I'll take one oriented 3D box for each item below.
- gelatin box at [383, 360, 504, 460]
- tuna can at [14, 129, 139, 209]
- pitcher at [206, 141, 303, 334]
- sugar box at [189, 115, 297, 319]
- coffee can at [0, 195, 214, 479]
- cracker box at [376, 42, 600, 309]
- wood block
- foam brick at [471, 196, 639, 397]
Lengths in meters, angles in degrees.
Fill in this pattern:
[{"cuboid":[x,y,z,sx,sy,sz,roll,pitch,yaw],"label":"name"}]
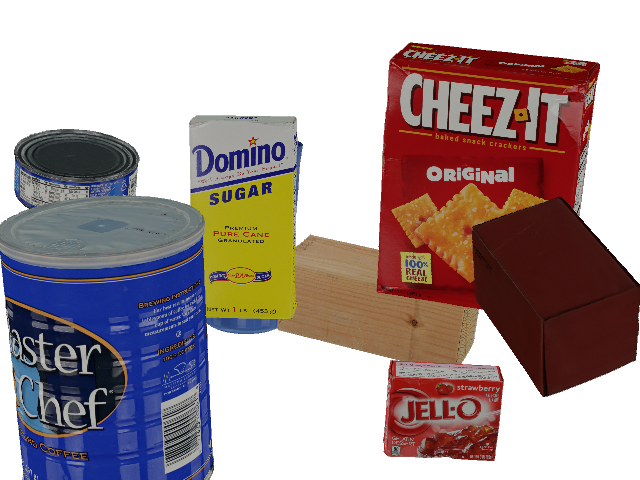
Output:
[{"cuboid":[0.096,0.135,0.841,0.089,0.073,0.030,3,22,1],"label":"gelatin box"},{"cuboid":[-0.172,-0.047,0.753,0.086,0.034,0.086,7,27,-4],"label":"tuna can"},{"cuboid":[-0.092,-0.008,1.336,0.145,0.243,0.148,11,16,35],"label":"pitcher"},{"cuboid":[-0.067,-0.021,0.941,0.093,0.176,0.048,0,14,3],"label":"sugar box"},{"cuboid":[-0.108,0.057,0.553,0.103,0.140,0.103,-1,18,0],"label":"coffee can"},{"cuboid":[0.137,-0.048,0.903,0.164,0.214,0.072,9,25,17],"label":"cracker box"},{"cuboid":[0.065,0.068,1.180,0.206,0.091,0.090,13,23,18],"label":"wood block"},{"cuboid":[0.113,0.026,0.519,0.051,0.053,0.078,-17,40,-9],"label":"foam brick"}]
